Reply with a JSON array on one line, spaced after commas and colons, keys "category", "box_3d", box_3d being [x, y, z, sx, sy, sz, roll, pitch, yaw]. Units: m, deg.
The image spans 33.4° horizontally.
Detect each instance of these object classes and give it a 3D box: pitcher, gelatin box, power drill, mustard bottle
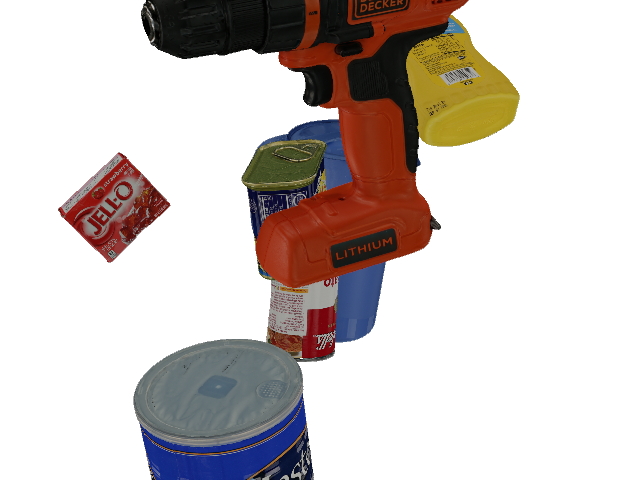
[{"category": "pitcher", "box_3d": [0.010, -0.010, 1.229, 0.144, 0.243, 0.149, -18, 34, -40]}, {"category": "gelatin box", "box_3d": [-0.212, -0.034, 1.099, 0.073, 0.089, 0.030, 49, -6, -29]}, {"category": "power drill", "box_3d": [-0.001, -0.069, 0.582, 0.184, 0.188, 0.057, -15, 35, -21]}, {"category": "mustard bottle", "box_3d": [0.098, -0.171, 0.994, 0.096, 0.192, 0.058, -18, -37, -15]}]

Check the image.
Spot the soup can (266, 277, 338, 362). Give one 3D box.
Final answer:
[{"category": "soup can", "box_3d": [-0.017, 0.058, 1.028, 0.068, 0.102, 0.068, 3, 12, -1]}]

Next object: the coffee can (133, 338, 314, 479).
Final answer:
[{"category": "coffee can", "box_3d": [-0.055, 0.148, 0.673, 0.103, 0.140, 0.103, -5, 27, 2]}]

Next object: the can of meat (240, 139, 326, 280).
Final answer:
[{"category": "can of meat", "box_3d": [-0.023, -0.025, 0.845, 0.057, 0.084, 0.102, -3, 23, 9]}]
